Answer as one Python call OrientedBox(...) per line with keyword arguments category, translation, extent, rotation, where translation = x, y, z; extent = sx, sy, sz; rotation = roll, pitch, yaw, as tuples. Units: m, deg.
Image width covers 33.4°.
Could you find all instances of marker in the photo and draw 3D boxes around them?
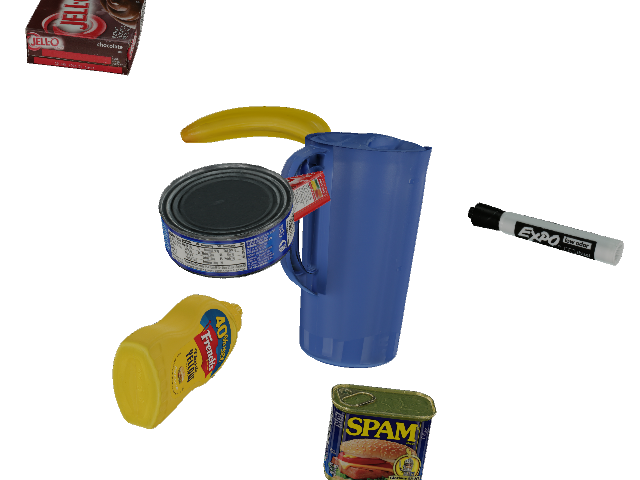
OrientedBox(category="marker", translation=(0.166, -0.006, 0.803), extent=(0.121, 0.020, 0.020), rotation=(18, 9, 31))

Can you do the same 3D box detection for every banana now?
OrientedBox(category="banana", translation=(-0.067, -0.133, 1.268), extent=(0.198, 0.037, 0.069), rotation=(8, 40, 18))

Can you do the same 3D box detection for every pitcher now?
OrientedBox(category="pitcher", translation=(0.031, 0.008, 1.133), extent=(0.149, 0.243, 0.145), rotation=(6, 12, 4))

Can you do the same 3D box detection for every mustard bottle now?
OrientedBox(category="mustard bottle", translation=(-0.137, 0.110, 1.104), extent=(0.058, 0.096, 0.191), rotation=(10, 24, 24))

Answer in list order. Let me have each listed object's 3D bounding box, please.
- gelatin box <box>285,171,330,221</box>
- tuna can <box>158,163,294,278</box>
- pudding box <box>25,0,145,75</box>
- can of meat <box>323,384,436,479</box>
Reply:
OrientedBox(category="gelatin box", translation=(-0.048, -0.029, 0.888), extent=(0.089, 0.030, 0.073), rotation=(-8, 15, 36))
OrientedBox(category="tuna can", translation=(-0.059, -0.013, 0.684), extent=(0.086, 0.034, 0.086), rotation=(-2, 36, 1))
OrientedBox(category="pudding box", translation=(-0.207, -0.192, 0.955), extent=(0.090, 0.039, 0.113), rotation=(7, 34, -5))
OrientedBox(category="can of meat", translation=(0.056, 0.194, 1.046), extent=(0.102, 0.084, 0.057), rotation=(7, 16, -3))
